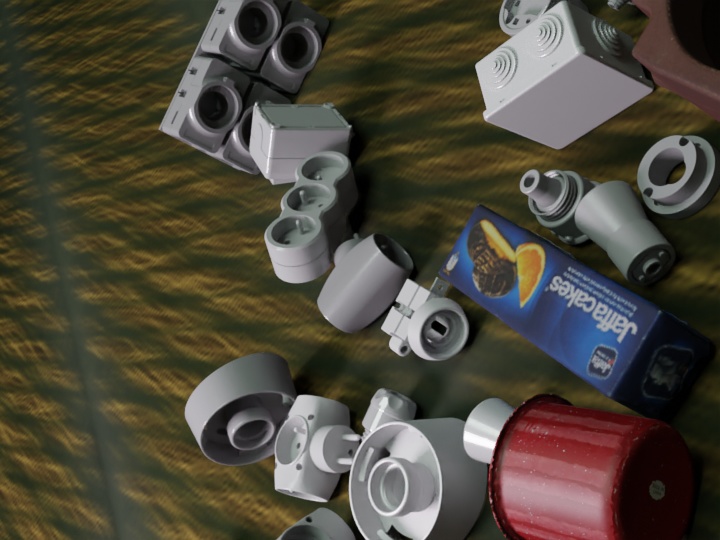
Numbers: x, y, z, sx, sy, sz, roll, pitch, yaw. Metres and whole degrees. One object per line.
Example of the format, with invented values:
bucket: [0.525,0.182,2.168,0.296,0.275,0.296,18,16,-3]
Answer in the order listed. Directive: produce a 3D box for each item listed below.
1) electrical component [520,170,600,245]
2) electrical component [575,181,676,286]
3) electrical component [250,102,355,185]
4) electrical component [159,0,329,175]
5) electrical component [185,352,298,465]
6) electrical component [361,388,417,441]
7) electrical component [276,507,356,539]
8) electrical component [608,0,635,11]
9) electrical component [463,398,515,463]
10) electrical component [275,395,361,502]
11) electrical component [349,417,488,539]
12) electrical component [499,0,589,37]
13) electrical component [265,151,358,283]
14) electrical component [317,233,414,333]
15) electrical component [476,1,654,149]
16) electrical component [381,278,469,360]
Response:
electrical component: [0.136,-0.048,0.736,0.048,0.062,0.048,-32,46,39]
electrical component: [0.172,-0.021,0.691,0.044,0.044,0.065,-49,41,21]
electrical component: [-0.051,-0.120,1.023,0.061,0.096,0.061,-125,38,-53]
electrical component: [-0.121,-0.208,1.150,0.060,0.105,0.186,23,88,56]
electrical component: [-0.099,0.118,0.921,0.099,0.099,0.064,-51,42,20]
electrical component: [0.017,0.122,0.813,0.035,0.035,0.061,30,96,56]
electrical component: [-0.030,0.226,0.785,0.079,0.077,0.044,41,142,18]
electrical component: [0.205,-0.225,0.776,0.081,0.043,0.043,-59,34,9]
electrical component: [0.104,0.113,0.696,0.065,0.044,0.044,18,83,51]
electrical component: [-0.027,0.141,0.851,0.079,0.044,0.077,-10,61,51]
electrical component: [0.041,0.152,0.756,0.099,0.064,0.099,-13,72,45]
electrical component: [0.145,-0.197,0.836,0.055,0.047,0.055,-32,45,39]
electrical component: [-0.038,-0.036,0.964,0.052,0.073,0.138,3,43,18]
electrical component: [0.000,0.000,0.907,0.077,0.043,0.079,-49,36,22]
electrical component: [0.142,-0.136,0.756,0.100,0.100,0.048,-32,58,39]
electrical component: [0.051,0.040,0.811,0.066,0.048,0.055,-62,26,2]
